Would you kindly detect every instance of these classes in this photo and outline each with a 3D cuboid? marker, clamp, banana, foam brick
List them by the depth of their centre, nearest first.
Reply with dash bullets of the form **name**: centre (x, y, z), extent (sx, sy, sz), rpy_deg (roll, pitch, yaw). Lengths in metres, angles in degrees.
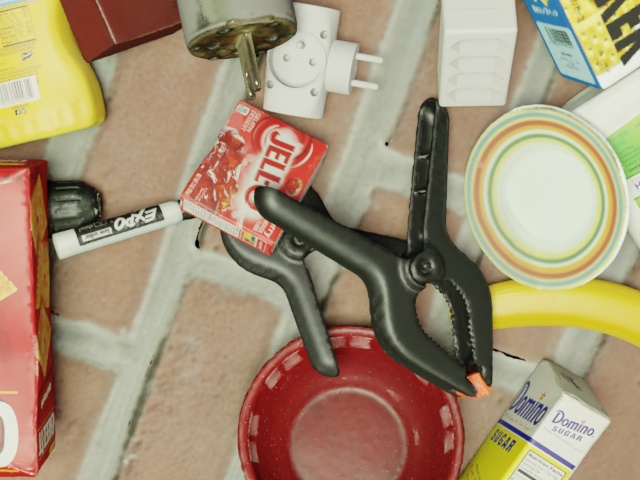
- **foam brick**: centre (-0.131, -0.162, 0.736), extent (0.078, 0.051, 0.053), rpy_deg (-27, 99, -35)
- **clamp**: centre (0.070, 0.012, 0.748), extent (0.164, 0.036, 0.210), rpy_deg (-37, 98, -24)
- **clamp**: centre (-0.005, 0.001, 0.775), extent (0.120, 0.039, 0.171), rpy_deg (-39, 86, -21)
- **marker**: centre (-0.133, -0.012, 0.776), extent (0.121, 0.020, 0.020), rpy_deg (-18, 99, -19)
- **banana**: centre (0.197, 0.061, 0.780), extent (0.198, 0.037, 0.070), rpy_deg (18, 100, 0)

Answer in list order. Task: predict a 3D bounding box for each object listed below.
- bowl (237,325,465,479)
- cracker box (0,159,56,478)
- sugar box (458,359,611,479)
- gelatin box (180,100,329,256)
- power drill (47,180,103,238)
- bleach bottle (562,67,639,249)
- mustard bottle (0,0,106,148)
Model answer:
- **bowl**: centre (0.022, 0.146, 0.778), extent (0.162, 0.055, 0.162), rpy_deg (0, 71, 0)
- **cracker box**: centre (-0.270, 0.052, 0.728), extent (0.164, 0.072, 0.214), rpy_deg (1, 99, -3)
- **sugar box**: centre (0.136, 0.176, 0.776), extent (0.048, 0.093, 0.176), rpy_deg (30, 99, -2)
- **gelatin box**: centre (-0.045, -0.045, 0.749), extent (0.073, 0.030, 0.089), rpy_deg (28, 68, 3)
- **power drill**: centre (-0.248, 0.048, 0.796), extent (0.184, 0.057, 0.188), rpy_deg (-5, 98, -2)
- **bleach bottle**: centre (0.276, -0.012, 0.749), extent (0.103, 0.068, 0.251), rpy_deg (-34, 98, 16)
- **mustard bottle**: centre (-0.221, -0.165, 0.757), extent (0.096, 0.058, 0.191), rpy_deg (-11, 99, 11)
